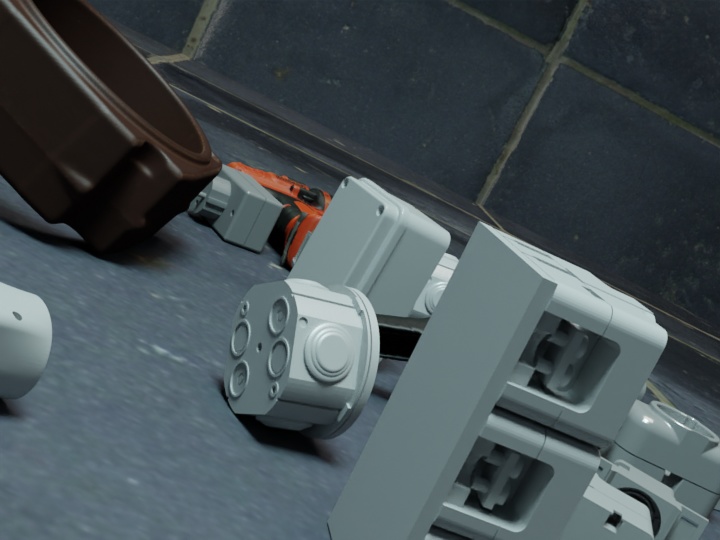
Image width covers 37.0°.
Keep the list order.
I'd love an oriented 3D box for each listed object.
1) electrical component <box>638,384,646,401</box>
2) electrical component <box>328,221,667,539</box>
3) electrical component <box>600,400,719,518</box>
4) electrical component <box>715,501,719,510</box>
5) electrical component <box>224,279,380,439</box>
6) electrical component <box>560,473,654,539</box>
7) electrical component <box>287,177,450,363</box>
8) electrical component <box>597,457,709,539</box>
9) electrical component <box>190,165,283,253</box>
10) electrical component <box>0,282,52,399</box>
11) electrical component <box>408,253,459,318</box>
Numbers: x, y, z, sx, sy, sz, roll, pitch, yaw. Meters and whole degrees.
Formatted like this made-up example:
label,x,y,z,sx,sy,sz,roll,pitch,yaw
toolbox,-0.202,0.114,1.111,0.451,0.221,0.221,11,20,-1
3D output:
label,x,y,z,sx,sy,sz,roll,pitch,yaw
electrical component,0.205,0.096,0.971,0.059,0.053,0.095,24,11,-19
electrical component,0.051,0.068,0.428,0.062,0.150,0.089,23,11,-14
electrical component,0.231,0.138,0.810,0.095,0.059,0.053,26,10,-10
electrical component,0.282,0.163,0.875,0.081,0.042,0.064,21,16,-31
electrical component,-0.030,0.044,0.549,0.051,0.080,0.080,15,15,-33
electrical component,0.099,0.126,0.551,0.089,0.050,0.056,29,10,9
electrical component,0.000,0.000,0.750,0.057,0.113,0.078,25,10,-32
electrical component,0.165,0.145,0.654,0.081,0.042,0.064,31,9,14
electrical component,-0.121,-0.061,0.927,0.076,0.047,0.083,21,12,-33
electrical component,-0.173,0.015,0.418,0.077,0.043,0.079,17,15,-47
electrical component,0.063,0.024,0.897,0.051,0.080,0.080,20,11,-12
